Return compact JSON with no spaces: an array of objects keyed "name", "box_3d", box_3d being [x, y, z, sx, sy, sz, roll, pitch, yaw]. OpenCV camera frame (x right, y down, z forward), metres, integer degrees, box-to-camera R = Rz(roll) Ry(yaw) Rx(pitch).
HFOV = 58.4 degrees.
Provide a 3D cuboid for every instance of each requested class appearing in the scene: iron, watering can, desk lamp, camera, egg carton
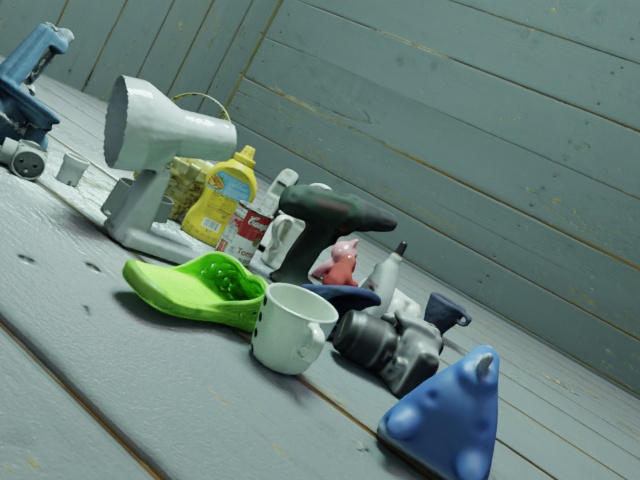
[{"name":"iron","box_3d":[0.158,0.172,0.636,0.118,0.141,0.259,30,6,17]},{"name":"watering can","box_3d":[-0.030,-0.024,1.168,0.100,0.194,0.173,30,6,15]},{"name":"desk lamp","box_3d":[-0.220,-0.094,0.795,0.204,0.213,0.117,24,7,-37]},{"name":"camera","box_3d":[0.092,0.139,0.805,0.137,0.101,0.143,27,6,-10]},{"name":"egg carton","box_3d":[0.140,0.136,1.201,0.108,0.069,0.149,24,7,-36]}]

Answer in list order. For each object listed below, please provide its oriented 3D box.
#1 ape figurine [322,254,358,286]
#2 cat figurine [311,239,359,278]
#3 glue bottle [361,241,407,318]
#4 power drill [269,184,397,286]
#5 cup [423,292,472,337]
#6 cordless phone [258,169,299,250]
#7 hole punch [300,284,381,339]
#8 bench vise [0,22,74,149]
[{"name":"ape figurine","box_3d":[0.048,0.073,1.200,0.077,0.092,0.076,33,7,36]},{"name":"cat figurine","box_3d":[0.046,0.044,1.315,0.067,0.118,0.128,30,6,14]},{"name":"glue bottle","box_3d":[0.118,0.079,1.082,0.037,0.173,0.078,24,7,-35]},{"name":"power drill","box_3d":[0.010,0.004,1.048,0.230,0.208,0.075,25,7,-27]},{"name":"cup","box_3d":[0.286,0.187,1.317,0.092,0.095,0.117,22,9,-46]},{"name":"cordless phone","box_3d":[-0.083,-0.060,1.276,0.147,0.185,0.094,32,7,30]},{"name":"hole punch","box_3d":[0.024,0.098,0.889,0.109,0.091,0.100,22,9,-48]},{"name":"bench vise","box_3d":[-0.455,-0.233,0.857,0.121,0.220,0.207,28,6,-1]}]
